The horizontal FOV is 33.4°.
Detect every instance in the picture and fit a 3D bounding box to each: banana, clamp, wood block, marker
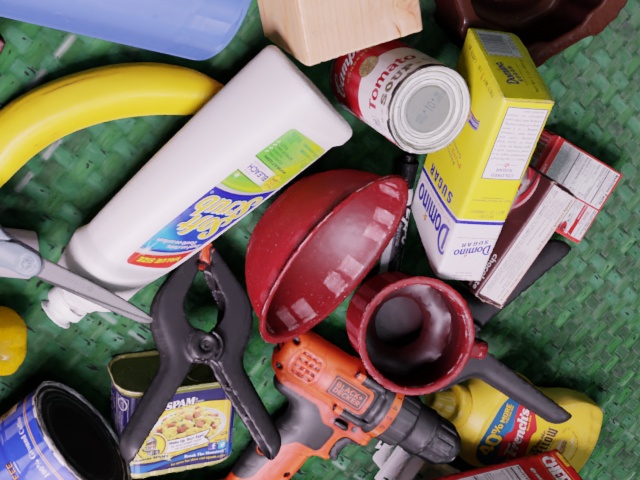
[{"bbox_3d":[-0.159,-0.086,0.740,0.197,0.037,0.069,-25,138,-12],"label":"banana"},{"bbox_3d":[0.130,0.074,0.934,0.209,0.036,0.164,5,90,-13],"label":"clamp"},{"bbox_3d":[-0.080,0.088,0.803,0.120,0.039,0.171,14,75,-22],"label":"clamp"},{"bbox_3d":[-0.002,-0.236,0.709,0.090,0.090,0.206,-20,121,-16],"label":"wood block"},{"bbox_3d":[0.064,-0.014,0.887,0.020,0.020,0.121,-3,115,-24],"label":"marker"}]

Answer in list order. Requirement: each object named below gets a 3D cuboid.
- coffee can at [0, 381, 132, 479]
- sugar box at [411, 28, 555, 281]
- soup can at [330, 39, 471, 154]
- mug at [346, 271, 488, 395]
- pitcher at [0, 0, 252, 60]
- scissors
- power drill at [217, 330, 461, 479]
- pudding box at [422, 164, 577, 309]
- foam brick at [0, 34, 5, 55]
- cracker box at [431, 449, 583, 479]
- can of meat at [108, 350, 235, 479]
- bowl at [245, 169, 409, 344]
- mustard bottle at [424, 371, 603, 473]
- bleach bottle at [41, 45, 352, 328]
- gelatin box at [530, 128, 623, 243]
[{"bbox_3d":[-0.224,0.185,0.781,0.140,0.103,0.102,-38,124,7],"label":"coffee can"},{"bbox_3d":[0.117,-0.062,0.811,0.048,0.093,0.176,4,132,-16],"label":"sugar box"},{"bbox_3d":[0.058,-0.110,0.789,0.068,0.102,0.068,-10,117,-20],"label":"soup can"},{"bbox_3d":[0.079,0.072,0.860,0.117,0.081,0.093,13,94,-11],"label":"mug"},{"bbox_3d":[-0.155,-0.193,0.629,0.242,0.149,0.145,11,102,-33],"label":"pitcher"},{"bbox_3d":[-0.215,0.023,0.713,0.096,0.016,0.201,-43,114,3],"label":"scissors"},{"bbox_3d":[0.004,0.188,0.906,0.184,0.057,0.188,34,96,-10],"label":"power drill"},{"bbox_3d":[0.147,-0.013,0.884,0.039,0.090,0.113,25,101,-33],"label":"pudding box"},{"bbox_3d":[-0.242,-0.109,0.678,0.052,0.051,0.078,21,103,-32],"label":"foam brick"},{"bbox_3d":[0.120,0.272,0.945,0.213,0.072,0.164,-2,134,-40],"label":"cracker box"},{"bbox_3d":[-0.117,0.136,0.850,0.102,0.057,0.084,-5,117,-23],"label":"can of meat"},{"bbox_3d":[-0.005,0.001,0.814,0.162,0.055,0.162,-42,158,-21],"label":"bowl"},{"bbox_3d":[0.174,0.171,1.003,0.191,0.058,0.096,21,104,-31],"label":"mustard bottle"},{"bbox_3d":[-0.098,-0.026,0.772,0.251,0.068,0.102,-41,158,7],"label":"bleach bottle"},{"bbox_3d":[0.211,-0.047,0.935,0.089,0.030,0.073,24,101,-33],"label":"gelatin box"}]
